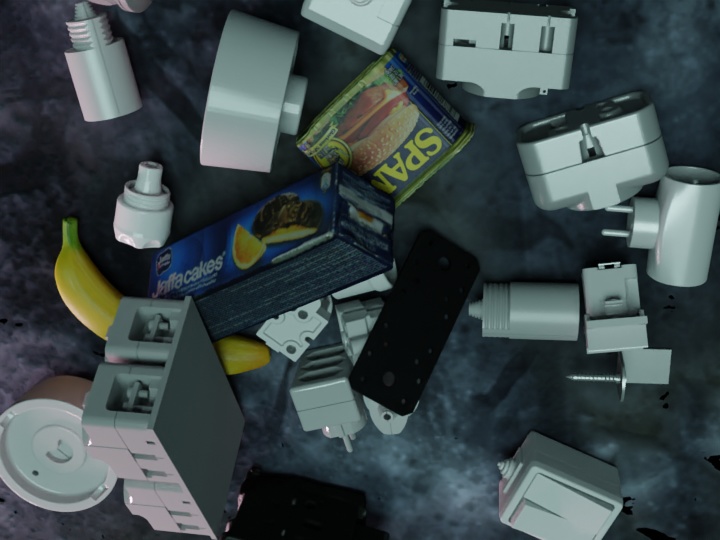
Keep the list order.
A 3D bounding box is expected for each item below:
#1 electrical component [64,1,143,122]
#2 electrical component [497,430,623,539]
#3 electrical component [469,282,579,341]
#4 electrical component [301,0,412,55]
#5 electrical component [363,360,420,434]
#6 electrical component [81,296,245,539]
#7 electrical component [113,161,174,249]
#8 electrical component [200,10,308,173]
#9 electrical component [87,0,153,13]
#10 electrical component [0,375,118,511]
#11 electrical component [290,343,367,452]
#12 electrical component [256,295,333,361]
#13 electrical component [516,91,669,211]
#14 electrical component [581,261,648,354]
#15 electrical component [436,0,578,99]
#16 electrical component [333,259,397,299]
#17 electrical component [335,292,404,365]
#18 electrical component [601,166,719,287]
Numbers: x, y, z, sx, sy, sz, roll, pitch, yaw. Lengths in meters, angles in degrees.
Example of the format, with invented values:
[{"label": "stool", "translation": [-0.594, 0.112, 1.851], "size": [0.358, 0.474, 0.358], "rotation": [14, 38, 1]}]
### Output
[{"label": "electrical component", "translation": [-0.189, -0.152, 0.774], "size": [0.043, 0.043, 0.081], "rotation": [-8, 112, 11]}, {"label": "electrical component", "translation": [0.154, 0.179, 0.862], "size": [0.096, 0.061, 0.061], "rotation": [24, 114, -3]}, {"label": "electrical component", "translation": [0.123, 0.031, 0.812], "size": [0.081, 0.043, 0.043], "rotation": [1, 113, 7]}, {"label": "electrical component", "translation": [0.002, -0.181, 0.707], "size": [0.062, 0.096, 0.061], "rotation": [26, 115, -4]}, {"label": "electrical component", "translation": [0.025, 0.093, 0.831], "size": [0.043, 0.081, 0.043], "rotation": [3, 114, 6]}, {"label": "electrical component", "translation": [-0.145, 0.114, 0.807], "size": [0.060, 0.105, 0.186], "rotation": [3, 145, 11]}, {"label": "electrical component", "translation": [-0.162, -0.051, 0.815], "size": [0.043, 0.043, 0.062], "rotation": [14, 113, 1]}, {"label": "electrical component", "translation": [-0.069, -0.119, 0.741], "size": [0.060, 0.108, 0.108], "rotation": [12, 114, -4]}, {"label": "electrical component", "translation": [-0.165, -0.217, 0.725], "size": [0.051, 0.080, 0.080], "rotation": [11, 114, 8]}, {"label": "electrical component", "translation": [-0.245, 0.140, 0.899], "size": [0.108, 0.060, 0.108], "rotation": [3, 114, 6]}, {"label": "electrical component", "translation": [-0.017, 0.107, 0.851], "size": [0.047, 0.065, 0.076], "rotation": [-13, 111, 13]}, {"label": "electrical component", "translation": [-0.048, 0.033, 0.829], "size": [0.048, 0.055, 0.066], "rotation": [36, 113, -8]}, {"label": "electrical component", "translation": [0.163, -0.080, 0.753], "size": [0.095, 0.053, 0.059], "rotation": [-16, 110, 14]}, {"label": "electrical component", "translation": [0.184, 0.028, 0.787], "size": [0.042, 0.081, 0.063], "rotation": [-7, 83, 9]}, {"label": "electrical component", "translation": [0.099, -0.150, 0.733], "size": [0.089, 0.050, 0.055], "rotation": [6, 114, 6]}, {"label": "electrical component", "translation": [0.000, 0.000, 0.818], "size": [0.046, 0.040, 0.040], "rotation": [-16, 110, 20]}, {"label": "electrical component", "translation": [0.015, 0.044, 0.824], "size": [0.055, 0.066, 0.048], "rotation": [-14, 109, -8]}, {"label": "electrical component", "translation": [0.214, -0.033, 0.771], "size": [0.079, 0.044, 0.077], "rotation": [5, 114, 6]}]
